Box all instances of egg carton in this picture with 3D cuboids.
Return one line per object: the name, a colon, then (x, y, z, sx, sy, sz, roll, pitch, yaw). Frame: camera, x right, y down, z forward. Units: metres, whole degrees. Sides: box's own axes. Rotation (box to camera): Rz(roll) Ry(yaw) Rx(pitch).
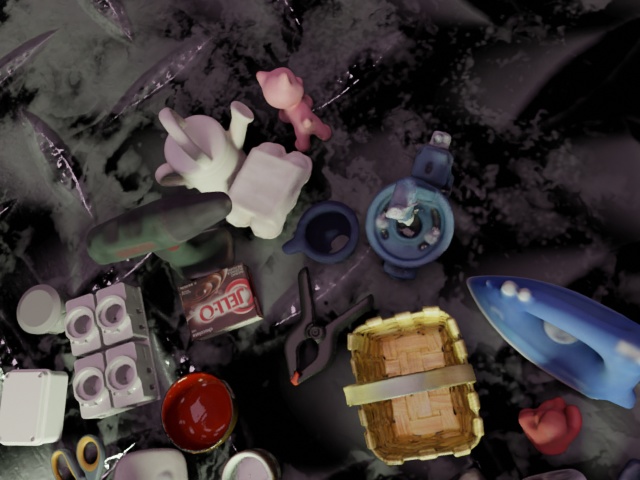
egg carton: (-0.082, -0.080, 0.905, 0.107, 0.069, 0.150, 23, 81, 17)

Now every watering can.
watering can: (-0.180, -0.146, 0.879, 0.100, 0.194, 0.173, 33, 84, 19)

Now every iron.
iron: (0.304, 0.105, 0.732, 0.257, 0.142, 0.119, 30, 83, 18)

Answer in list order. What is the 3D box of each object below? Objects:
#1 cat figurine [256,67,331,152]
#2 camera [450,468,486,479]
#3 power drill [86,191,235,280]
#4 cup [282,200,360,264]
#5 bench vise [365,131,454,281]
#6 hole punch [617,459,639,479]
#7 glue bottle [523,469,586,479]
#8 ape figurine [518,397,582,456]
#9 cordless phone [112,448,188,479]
cat figurine: (-0.044, -0.219, 0.909, 0.067, 0.118, 0.127, -33, 71, 2)
camera: (0.177, 0.379, 0.708, 0.143, 0.101, 0.136, -37, 71, 1)
power drill: (-0.205, -0.004, 0.839, 0.229, 0.209, 0.075, -14, 73, 9)
cup: (0.008, 0.003, 0.849, 0.117, 0.095, 0.091, -23, 71, 6)
bench vise: (0.120, -0.062, 0.776, 0.121, 0.220, 0.207, 0, 75, 13)
hole punch: (0.404, 0.327, 0.676, 0.101, 0.091, 0.109, 32, 84, 19)
glue bottle: (0.283, 0.300, 0.667, 0.078, 0.173, 0.037, -14, 72, 9)
ape figurine: (0.293, 0.235, 0.725, 0.077, 0.092, 0.076, 10, 78, 15)
cordless phone: (-0.251, 0.361, 0.763, 0.094, 0.185, 0.147, -11, 73, 10)
